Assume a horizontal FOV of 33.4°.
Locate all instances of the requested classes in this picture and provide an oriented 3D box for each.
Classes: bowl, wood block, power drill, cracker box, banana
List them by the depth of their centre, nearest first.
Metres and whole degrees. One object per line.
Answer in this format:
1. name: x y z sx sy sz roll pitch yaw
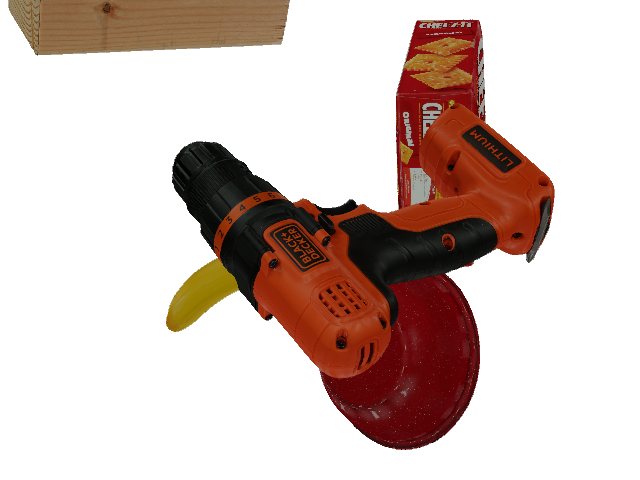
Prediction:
1. power drill: 0.027 -0.018 0.627 0.187 0.057 0.185 -24 53 -26
2. wood block: -0.133 -0.210 0.850 0.205 0.091 0.090 -8 39 -28
3. bowl: 0.050 0.093 0.884 0.162 0.162 0.055 0 -5 42
4. cracker box: 0.115 -0.095 0.979 0.072 0.164 0.213 1 27 11
5. banana: -0.077 0.042 1.044 0.198 0.069 0.037 -15 21 20
